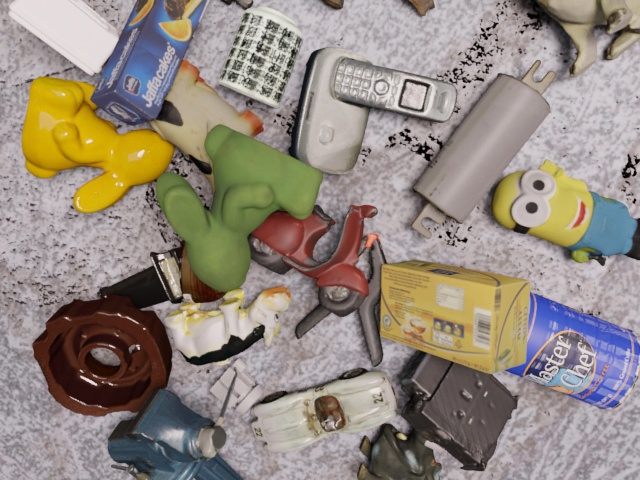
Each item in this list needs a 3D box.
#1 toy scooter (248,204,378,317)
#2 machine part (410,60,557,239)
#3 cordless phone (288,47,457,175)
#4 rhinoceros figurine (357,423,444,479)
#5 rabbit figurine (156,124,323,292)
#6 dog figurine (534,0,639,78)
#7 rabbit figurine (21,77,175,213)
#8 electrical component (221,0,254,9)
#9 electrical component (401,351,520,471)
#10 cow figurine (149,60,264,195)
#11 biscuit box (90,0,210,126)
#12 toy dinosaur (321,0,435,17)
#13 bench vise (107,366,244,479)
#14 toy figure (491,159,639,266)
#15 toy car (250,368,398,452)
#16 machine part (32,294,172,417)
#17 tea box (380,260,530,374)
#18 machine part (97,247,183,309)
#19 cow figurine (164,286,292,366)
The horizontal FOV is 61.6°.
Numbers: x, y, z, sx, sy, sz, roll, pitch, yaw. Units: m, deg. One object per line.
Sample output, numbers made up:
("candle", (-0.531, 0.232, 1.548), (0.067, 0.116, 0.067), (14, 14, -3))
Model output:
("toy scooter", (-0.001, -0.002, 0.669), (0.184, 0.075, 0.135), (30, 91, 25))
("machine part", (0.190, -0.107, 0.644), (0.079, 0.079, 0.243), (37, 101, 1))
("cordless phone", (0.064, -0.144, 0.654), (0.184, 0.089, 0.146), (12, 98, 1))
("rhinoceros figurine", (0.102, 0.311, 0.708), (0.112, 0.073, 0.190), (20, 99, 6))
("rabbit figurine", (-0.096, -0.027, 0.585), (0.159, 0.121, 0.170), (23, 93, -28))
("dog figurine", (0.298, -0.306, 0.604), (0.172, 0.121, 0.190), (-25, 74, -23))
("rabbit figurine", (-0.279, -0.113, 0.685), (0.173, 0.122, 0.162), (14, 91, -14))
("electrical component", (-0.116, -0.337, 0.681), (0.094, 0.021, 0.063), (38, 99, 2))
("electrical component", (0.167, 0.197, 0.666), (0.134, 0.058, 0.115), (41, 59, -1))
("cow figurine", (-0.129, -0.112, 0.676), (0.195, 0.085, 0.127), (40, 92, -7))
("biscuit box", (-0.195, -0.234, 0.634), (0.063, 0.059, 0.202), (1, 67, 40))
("toy dinosaur", (-0.032, -0.440, 0.621), (0.471, 0.105, 0.198), (39, 92, -8))
("bench vise", (-0.161, 0.291, 0.704), (0.224, 0.129, 0.240), (-26, 116, 28))
("toy figure", (0.294, -0.025, 0.640), (0.180, 0.089, 0.082), (18, 64, -5))
("toy car", (0.003, 0.228, 0.718), (0.202, 0.056, 0.073), (-19, 95, 8))
("machine part", (-0.287, 0.155, 0.724), (0.179, 0.056, 0.179), (0, 115, -1))
("tea box", (0.151, 0.082, 0.628), (0.068, 0.170, 0.098), (-4, 100, -36))
("machine part", (-0.237, 0.064, 0.738), (0.139, 0.039, 0.084), (-24, 102, 7))
("cow figurine", (-0.111, 0.117, 0.713), (0.167, 0.068, 0.098), (-13, 101, 12))
